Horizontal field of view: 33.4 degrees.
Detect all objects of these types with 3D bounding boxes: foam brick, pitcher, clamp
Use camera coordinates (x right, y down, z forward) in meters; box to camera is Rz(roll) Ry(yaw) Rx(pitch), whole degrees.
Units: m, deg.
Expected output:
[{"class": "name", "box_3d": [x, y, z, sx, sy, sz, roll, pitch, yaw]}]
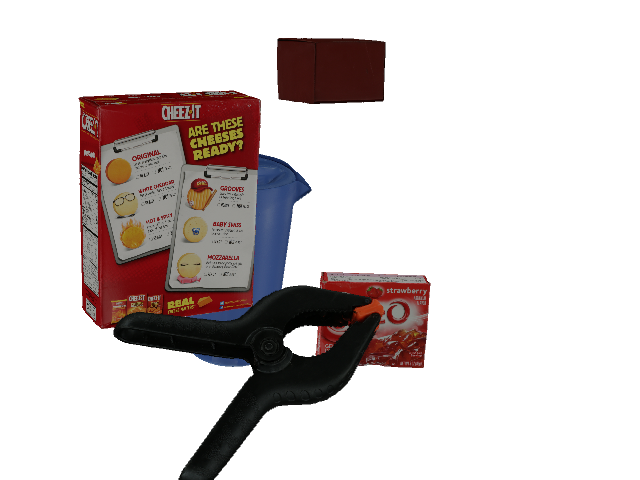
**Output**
[{"class": "foam brick", "box_3d": [0.009, -0.142, 0.891, 0.078, 0.051, 0.053, -8, 16, -37]}, {"class": "pitcher", "box_3d": [-0.112, 0.023, 1.272, 0.149, 0.243, 0.144, 21, 26, 32]}, {"class": "clamp", "box_3d": [-0.044, 0.069, 0.683, 0.171, 0.120, 0.039, -28, -15, -23]}]

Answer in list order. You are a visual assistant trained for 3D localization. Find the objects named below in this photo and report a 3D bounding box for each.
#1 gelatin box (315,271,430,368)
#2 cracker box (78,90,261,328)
[{"class": "gelatin box", "box_3d": [0.042, 0.065, 0.873, 0.089, 0.073, 0.030, 2, 14, -4]}, {"class": "cracker box", "box_3d": [-0.147, -0.034, 1.033, 0.163, 0.214, 0.072, -7, 19, -30]}]
